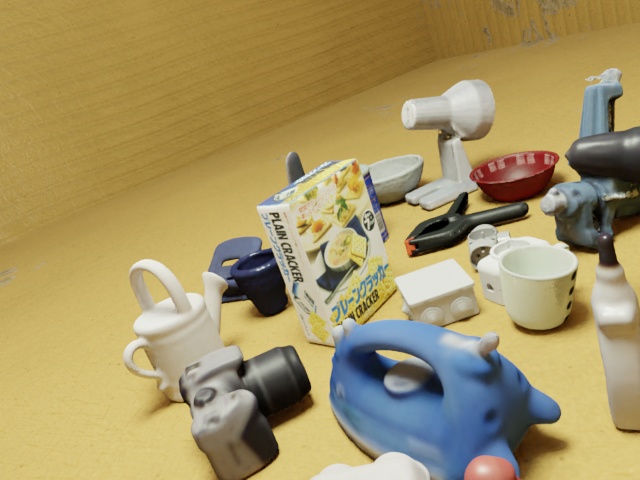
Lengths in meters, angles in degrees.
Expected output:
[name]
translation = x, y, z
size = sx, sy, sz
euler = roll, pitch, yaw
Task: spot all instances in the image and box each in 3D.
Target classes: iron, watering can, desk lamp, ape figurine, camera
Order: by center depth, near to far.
[ape figurine]
translation = 0.128, 0.194, 0.407
size = 0.076, 0.092, 0.077
euler = -22, 20, -8
[iron]
translation = 0.080, 0.131, 0.547
size = 0.257, 0.142, 0.119
euler = 3, 29, 46
[camera]
translation = -0.080, 0.172, 0.647
size = 0.137, 0.101, 0.143
euler = -23, 20, -12
[watering can]
translation = -0.196, 0.109, 0.784
size = 0.100, 0.194, 0.173
euler = -11, 21, 21
[desk lamp]
translation = 0.256, -0.198, 1.153
size = 0.203, 0.214, 0.117
euler = -25, 20, -16

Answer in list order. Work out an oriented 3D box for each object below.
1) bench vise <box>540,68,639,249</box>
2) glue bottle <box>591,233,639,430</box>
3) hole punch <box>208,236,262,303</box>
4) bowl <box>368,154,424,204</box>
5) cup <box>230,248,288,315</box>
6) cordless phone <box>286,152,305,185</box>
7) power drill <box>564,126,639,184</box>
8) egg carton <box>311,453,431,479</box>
[bench vise]
translation = 0.389, -0.110, 0.786
size = 0.121, 0.220, 0.208
euler = 2, 28, 45
[glue bottle]
translation = 0.256, 0.073, 0.491
size = 0.037, 0.173, 0.078
euler = -9, 22, 27
[hole punch]
translation = -0.151, 0.053, 1.046
size = 0.108, 0.091, 0.101
euler = -10, 21, 23
[bowl]
translation = 0.154, -0.125, 1.261
size = 0.167, 0.075, 0.167
euler = -17, 20, 7
[cup]
translation = -0.076, 0.070, 0.924
size = 0.117, 0.095, 0.092
euler = -9, 22, 27
[cordless phone]
translation = -0.047, -0.076, 1.150
size = 0.094, 0.185, 0.147
euler = -15, 20, 13
[power drill]
translation = 0.385, -0.025, 0.581
size = 0.229, 0.209, 0.076
euler = -10, 22, 25
[egg carton]
translation = 0.038, 0.230, 0.431
size = 0.107, 0.069, 0.150
euler = -16, 20, 10
